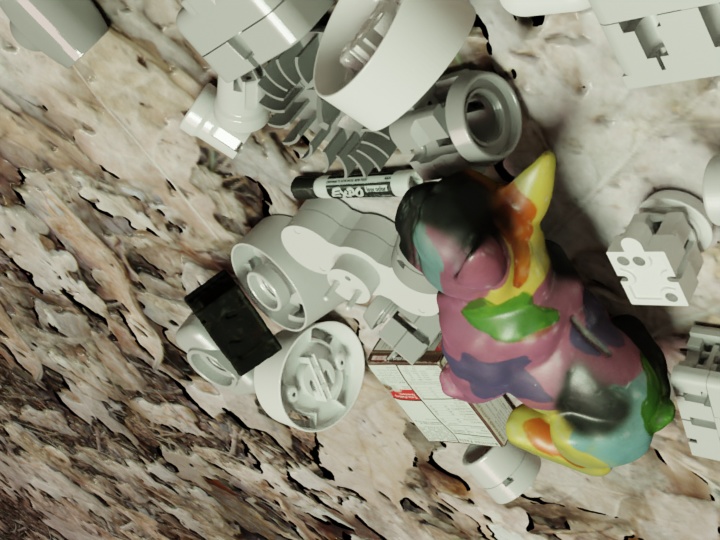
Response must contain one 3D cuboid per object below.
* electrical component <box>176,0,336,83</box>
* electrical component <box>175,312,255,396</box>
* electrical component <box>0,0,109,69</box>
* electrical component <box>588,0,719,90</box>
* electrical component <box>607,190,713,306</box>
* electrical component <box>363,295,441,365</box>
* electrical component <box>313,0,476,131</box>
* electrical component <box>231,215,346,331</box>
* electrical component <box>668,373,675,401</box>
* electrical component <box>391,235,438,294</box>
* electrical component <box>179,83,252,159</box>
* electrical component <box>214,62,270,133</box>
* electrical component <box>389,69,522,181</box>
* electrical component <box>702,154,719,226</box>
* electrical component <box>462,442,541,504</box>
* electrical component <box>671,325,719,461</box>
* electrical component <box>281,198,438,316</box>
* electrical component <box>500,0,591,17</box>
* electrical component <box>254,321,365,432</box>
[{"bbox_3d":[-0.069,-0.165,0.671,0.059,0.053,0.095,47,147,-20],"label":"electrical component"},{"bbox_3d":[-0.129,0.076,1.052,0.095,0.059,0.054,44,148,-15],"label":"electrical component"},{"bbox_3d":[-0.238,-0.188,0.807,0.077,0.044,0.079,46,147,-19],"label":"electrical component"},{"bbox_3d":[0.152,-0.144,0.398,0.089,0.150,0.061,-1,135,44],"label":"electrical component"},{"bbox_3d":[0.181,-0.014,0.640,0.048,0.055,0.066,0,135,43],"label":"electrical component"},{"bbox_3d":[0.036,0.039,0.851,0.055,0.066,0.048,40,-172,7],"label":"electrical component"},{"bbox_3d":[0.016,-0.130,0.602,0.064,0.099,0.099,38,149,-17],"label":"electrical component"},{"bbox_3d":[-0.058,0.001,0.902,0.099,0.064,0.099,36,149,25],"label":"electrical component"},{"bbox_3d":[0.171,0.098,0.798,0.108,0.060,0.108,24,147,17],"label":"electrical component"},{"bbox_3d":[0.052,-0.018,0.758,0.055,0.055,0.047,27,144,13],"label":"electrical component"},{"bbox_3d":[-0.104,-0.109,0.796,0.046,0.040,0.040,34,149,-11],"label":"electrical component"},{"bbox_3d":[-0.082,-0.125,0.752,0.040,0.040,0.046,27,143,13],"label":"electrical component"},{"bbox_3d":[0.060,-0.089,0.651,0.057,0.058,0.078,-5,131,50],"label":"electrical component"},{"bbox_3d":[0.222,-0.044,0.576,0.078,0.040,0.040,2,136,42],"label":"electrical component"},{"bbox_3d":[0.124,0.169,0.948,0.047,0.055,0.055,45,148,-10],"label":"electrical component"},{"bbox_3d":[0.250,0.086,0.717,0.056,0.050,0.089,8,140,37],"label":"electrical component"},{"bbox_3d":[0.000,0.000,0.812,0.138,0.073,0.052,23,147,19],"label":"electrical component"},{"bbox_3d":[0.096,-0.159,0.483,0.054,0.095,0.059,5,138,40],"label":"electrical component"},{"bbox_3d":[-0.044,0.095,0.964,0.064,0.099,0.099,-3,133,53],"label":"electrical component"}]
